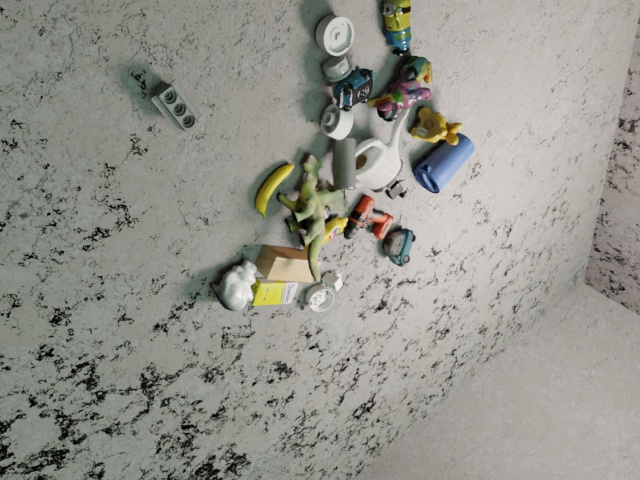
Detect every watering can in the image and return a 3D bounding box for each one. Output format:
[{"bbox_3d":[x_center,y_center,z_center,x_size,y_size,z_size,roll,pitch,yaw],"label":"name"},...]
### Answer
[{"bbox_3d":[0.218,-0.291,1.791,0.344,0.106,0.222,-41,139,17],"label":"watering can"}]

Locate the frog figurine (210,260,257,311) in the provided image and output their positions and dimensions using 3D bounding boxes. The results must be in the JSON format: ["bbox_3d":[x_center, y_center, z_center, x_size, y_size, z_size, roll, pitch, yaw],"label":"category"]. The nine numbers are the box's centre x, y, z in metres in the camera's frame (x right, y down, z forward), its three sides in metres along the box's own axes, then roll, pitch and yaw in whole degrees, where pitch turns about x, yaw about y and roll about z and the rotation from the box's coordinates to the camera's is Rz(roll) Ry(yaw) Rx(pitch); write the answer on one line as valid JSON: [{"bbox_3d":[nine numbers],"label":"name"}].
[{"bbox_3d":[-0.264,0.152,1.692,0.159,0.124,0.135,-36,117,0],"label":"frog figurine"}]

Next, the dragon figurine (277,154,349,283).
[{"bbox_3d":[0.005,-0.086,1.718,0.245,0.123,0.404,-30,113,-25],"label":"dragon figurine"}]
